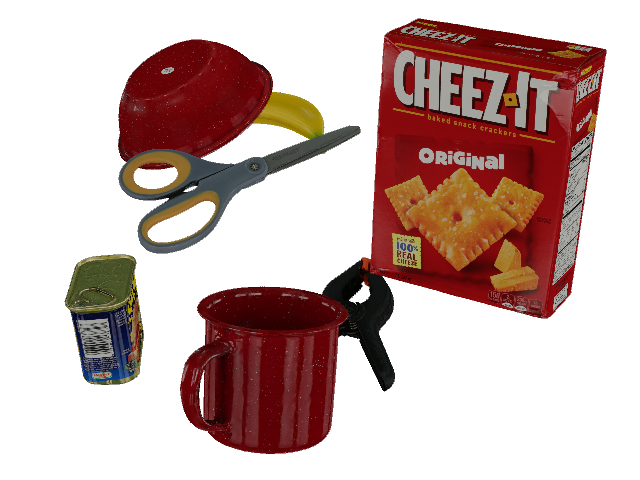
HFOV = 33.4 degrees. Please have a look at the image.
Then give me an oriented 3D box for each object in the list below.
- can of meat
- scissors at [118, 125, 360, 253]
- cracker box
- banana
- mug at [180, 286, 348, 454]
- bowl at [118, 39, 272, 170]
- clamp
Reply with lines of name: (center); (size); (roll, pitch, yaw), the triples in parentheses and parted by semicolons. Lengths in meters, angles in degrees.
can of meat: (-0.195, 0.073, 0.985); (0.057, 0.084, 0.102); (-5, 26, -2)
scissors: (-0.071, -0.063, 0.834); (0.201, 0.096, 0.016); (-39, -19, -25)
cracker box: (0.129, -0.058, 0.867); (0.164, 0.214, 0.072); (16, 29, 27)
banana: (-0.077, -0.141, 1.201); (0.198, 0.037, 0.069); (9, 43, 19)
mug: (-0.039, 0.082, 0.657); (0.093, 0.081, 0.117); (14, 17, 37)
bowl: (-0.129, -0.139, 0.994); (0.162, 0.055, 0.162); (-17, 38, 14)
clamp: (0.040, 0.088, 1.106); (0.120, 0.171, 0.039); (16, -40, 17)
